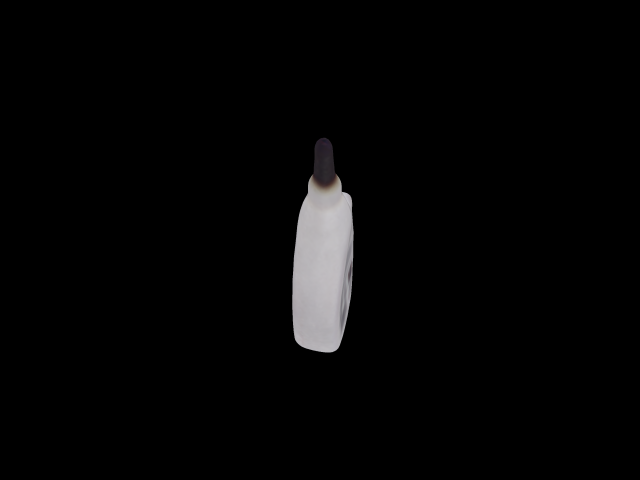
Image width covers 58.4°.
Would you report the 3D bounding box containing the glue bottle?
[{"bbox_3d":[0.004,0.001,0.400,0.037,0.173,0.078,9,46,9],"label":"glue bottle"}]
